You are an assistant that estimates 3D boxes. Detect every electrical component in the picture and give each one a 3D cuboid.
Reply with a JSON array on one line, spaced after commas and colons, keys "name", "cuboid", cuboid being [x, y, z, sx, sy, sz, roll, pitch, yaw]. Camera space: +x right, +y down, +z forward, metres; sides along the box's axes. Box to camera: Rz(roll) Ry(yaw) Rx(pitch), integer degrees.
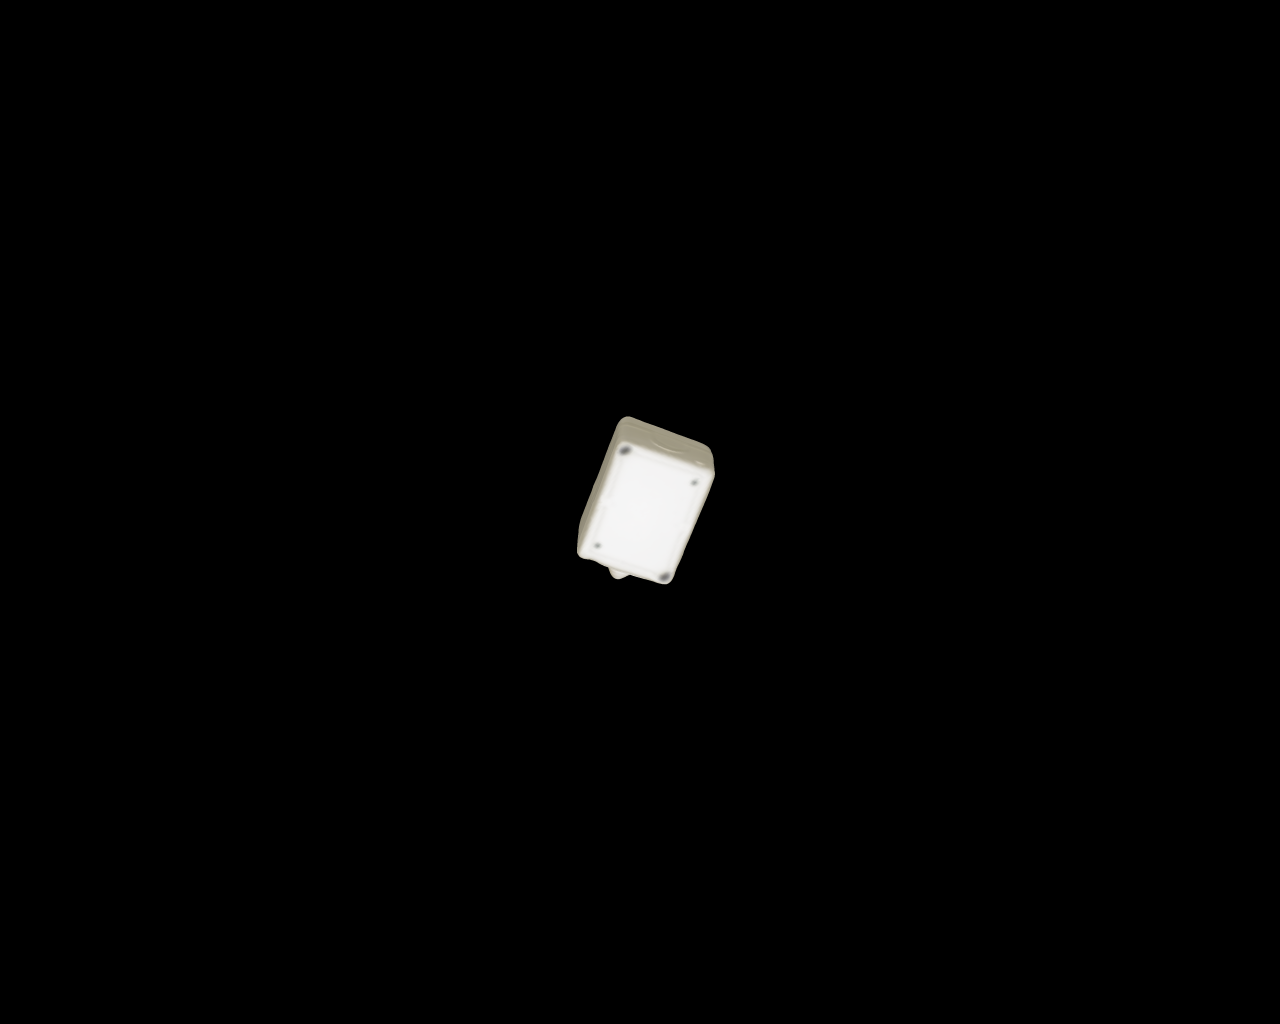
[{"name": "electrical component", "cuboid": [0.001, -0.003, 0.650, 0.062, 0.096, 0.061, 19, 20, -7]}]
